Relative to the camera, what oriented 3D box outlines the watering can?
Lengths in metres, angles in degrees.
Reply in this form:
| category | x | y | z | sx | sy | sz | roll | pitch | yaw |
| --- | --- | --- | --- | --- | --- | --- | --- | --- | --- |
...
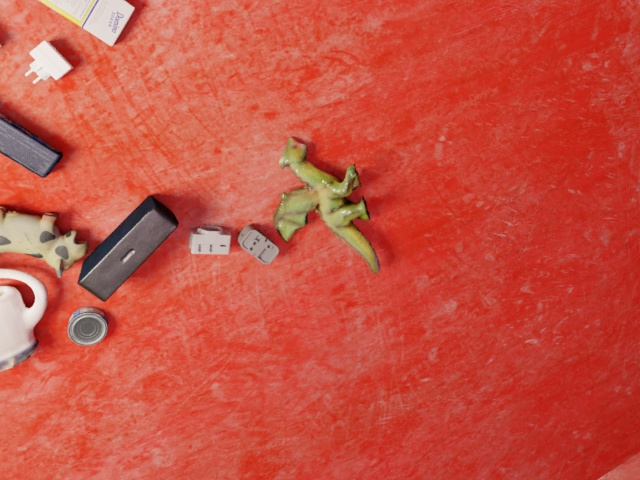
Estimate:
| category | x | y | z | sx | sy | sz | roll | pitch | yaw |
| --- | --- | --- | --- | --- | --- | --- | --- | --- | --- |
| watering can | -0.738 | 0.183 | 1.060 | 0.349 | 0.105 | 0.221 | -17 | 111 | -18 |

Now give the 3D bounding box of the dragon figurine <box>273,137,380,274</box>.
| category | x | y | z | sx | sy | sz | roll | pitch | yaw |
| --- | --- | --- | --- | --- | --- | --- | --- | --- | --- |
| dragon figurine | 0.004 | -0.065 | 1.297 | 0.243 | 0.124 | 0.404 | -14 | 109 | 2 |
